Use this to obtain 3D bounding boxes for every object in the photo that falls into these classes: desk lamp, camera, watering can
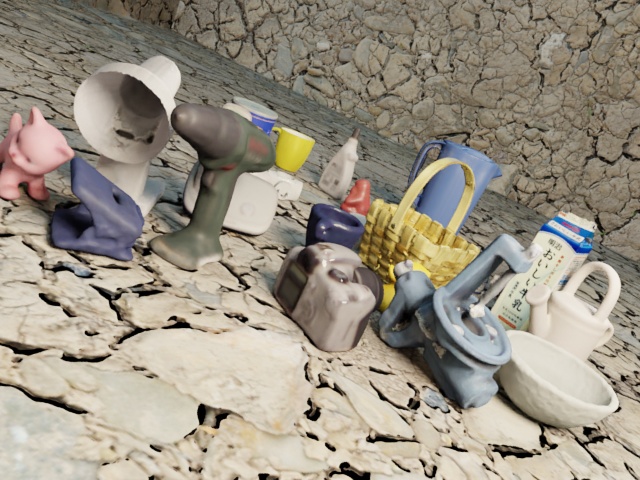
[{"bbox_3d":[-0.257,-0.145,0.786,0.118,0.213,0.203,21,19,-10],"label":"desk lamp"},{"bbox_3d":[0.032,0.065,0.753,0.137,0.101,0.142,9,24,-39],"label":"camera"},{"bbox_3d":[0.407,0.123,0.923,0.173,0.194,0.100,9,24,-39],"label":"watering can"}]

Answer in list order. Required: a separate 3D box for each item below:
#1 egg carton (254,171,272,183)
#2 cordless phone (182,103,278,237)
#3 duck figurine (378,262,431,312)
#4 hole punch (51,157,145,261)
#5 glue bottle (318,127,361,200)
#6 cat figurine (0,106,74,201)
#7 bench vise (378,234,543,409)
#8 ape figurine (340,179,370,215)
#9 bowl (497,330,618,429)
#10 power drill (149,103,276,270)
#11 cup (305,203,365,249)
[{"bbox_3d":[-0.151,-0.117,1.075,0.107,0.069,0.150,15,21,-27],"label":"egg carton"},{"bbox_3d":[-0.124,-0.108,0.900,0.148,0.185,0.094,19,19,-18],"label":"cordless phone"},{"bbox_3d":[0.139,0.078,0.880,0.104,0.086,0.077,26,18,3],"label":"duck figurine"},{"bbox_3d":[-0.260,-0.039,0.687,0.101,0.091,0.108,14,21,-30],"label":"hole punch"},{"bbox_3d":[0.058,-0.188,1.369,0.037,0.173,0.078,5,27,-46],"label":"glue bottle"},{"bbox_3d":[-0.364,-0.114,0.719,0.127,0.118,0.067,37,22,34],"label":"cat figurine"},{"bbox_3d":[0.169,0.071,0.723,0.206,0.220,0.122,34,21,27],"label":"bench vise"},{"bbox_3d":[0.083,-0.092,1.267,0.076,0.092,0.078,36,22,31],"label":"ape figurine"},{"bbox_3d":[0.305,0.199,0.775,0.167,0.075,0.167,22,18,-8],"label":"bowl"},{"bbox_3d":[-0.141,-0.071,0.739,0.075,0.208,0.230,29,19,14],"label":"power drill"},{"bbox_3d":[0.008,0.003,0.905,0.091,0.095,0.118,30,19,15],"label":"cup"}]
